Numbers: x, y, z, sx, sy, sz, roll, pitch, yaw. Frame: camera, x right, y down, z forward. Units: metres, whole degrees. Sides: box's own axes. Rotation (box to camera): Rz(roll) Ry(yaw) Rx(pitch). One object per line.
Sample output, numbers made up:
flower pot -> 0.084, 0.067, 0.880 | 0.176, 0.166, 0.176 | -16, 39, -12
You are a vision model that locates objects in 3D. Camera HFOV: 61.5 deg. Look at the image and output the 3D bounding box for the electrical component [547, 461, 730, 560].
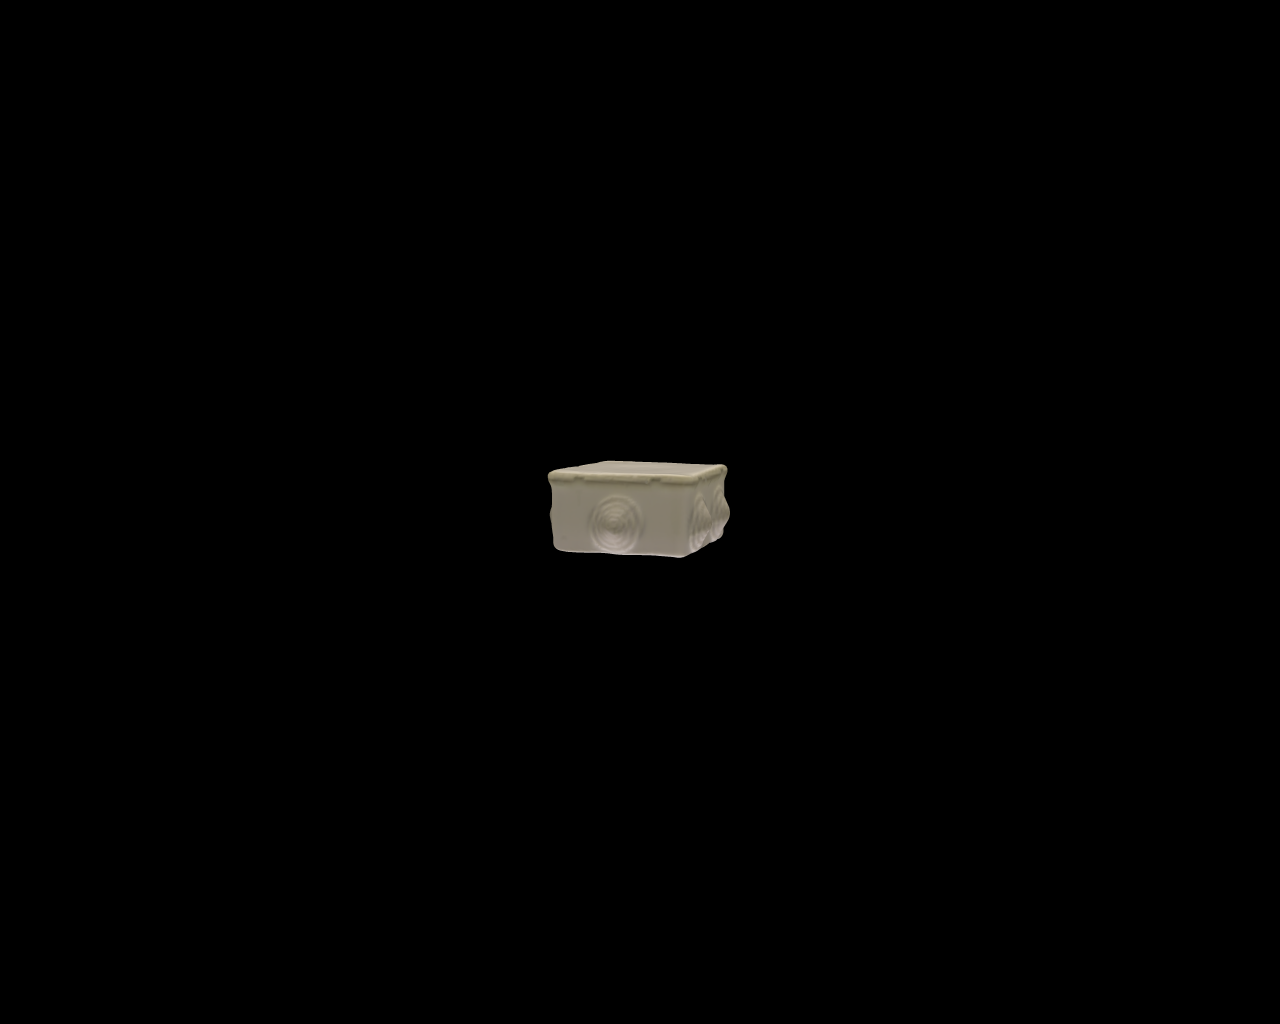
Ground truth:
electrical component -> 0.001, -0.003, 0.650 | 0.100, 0.048, 0.100 | 3, 8, 19
